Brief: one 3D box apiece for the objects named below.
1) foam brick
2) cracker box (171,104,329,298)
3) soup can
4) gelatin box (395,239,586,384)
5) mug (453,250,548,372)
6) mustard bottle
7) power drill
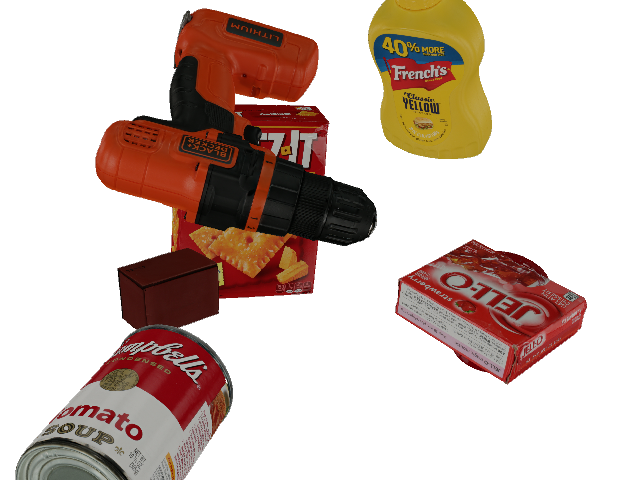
[{"bbox_3d":[-0.138,0.046,0.974,0.078,0.051,0.053,-17,27,-32],"label":"foam brick"},{"bbox_3d":[-0.083,-0.042,1.204,0.164,0.214,0.072,-1,23,-16],"label":"cracker box"},{"bbox_3d":[-0.094,0.096,0.525,0.069,0.068,0.102,0,26,22],"label":"soup can"},{"bbox_3d":[0.102,0.039,0.641,0.073,0.030,0.089,-25,43,-39],"label":"gelatin box"},{"bbox_3d":[0.161,0.062,1.010,0.093,0.081,0.117,-10,40,-10],"label":"mug"},{"bbox_3d":[0.090,-0.154,0.892,0.096,0.058,0.191,14,-36,24],"label":"mustard bottle"},{"bbox_3d":[-0.046,-0.079,0.737,0.184,0.057,0.187,16,40,-7],"label":"power drill"}]
